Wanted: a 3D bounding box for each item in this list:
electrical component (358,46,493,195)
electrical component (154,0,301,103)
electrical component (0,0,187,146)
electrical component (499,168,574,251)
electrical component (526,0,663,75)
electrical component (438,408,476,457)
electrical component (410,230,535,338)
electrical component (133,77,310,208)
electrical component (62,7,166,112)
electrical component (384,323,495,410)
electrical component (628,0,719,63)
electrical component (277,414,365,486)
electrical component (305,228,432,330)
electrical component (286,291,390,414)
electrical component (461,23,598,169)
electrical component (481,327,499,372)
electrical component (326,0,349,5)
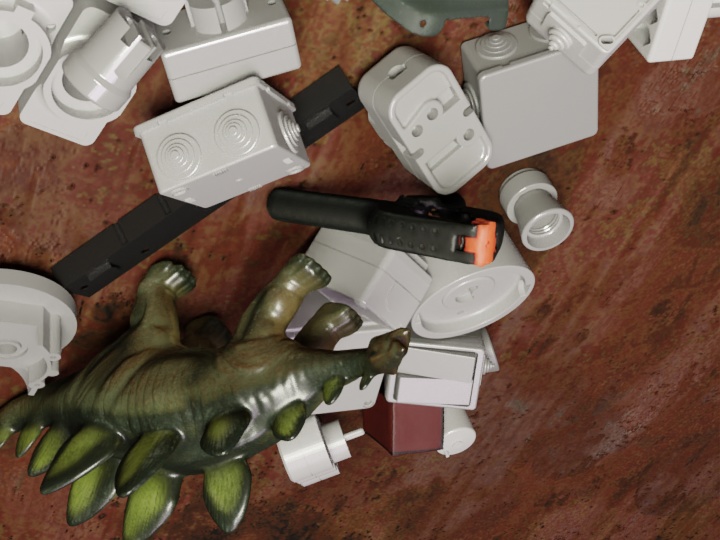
[{"bbox_3d":[0.044,-0.107,0.758,0.054,0.059,0.095,-41,129,-4],"label":"electrical component"},{"bbox_3d":[-0.088,-0.157,0.670,0.083,0.047,0.075,-17,135,-6],"label":"electrical component"},{"bbox_3d":[-0.161,-0.168,0.619,0.105,0.060,0.186,19,124,-36],"label":"electrical component"},{"bbox_3d":[0.142,-0.050,0.872,0.045,0.055,0.045,-12,137,-11],"label":"electrical component"},{"bbox_3d":[0.156,-0.177,0.713,0.096,0.062,0.061,-46,176,-6],"label":"electrical component"},{"bbox_3d":[0.081,0.139,1.022,0.040,0.078,0.040,-12,137,-12],"label":"electrical component"},{"bbox_3d":[0.083,0.003,0.891,0.108,0.060,0.108,-17,152,-9],"label":"electrical component"},{"bbox_3d":[-0.087,-0.080,0.711,0.100,0.048,0.100,-21,173,11],"label":"electrical component"},{"bbox_3d":[-0.137,-0.119,0.603,0.046,0.040,0.040,-44,134,14],"label":"electrical component"},{"bbox_3d":[0.071,0.083,0.942,0.096,0.061,0.061,6,111,-2],"label":"electrical component"},{"bbox_3d":[0.239,-0.198,0.766,0.076,0.047,0.083,-8,136,-15],"label":"electrical component"},{"bbox_3d":[-0.031,0.159,0.985,0.074,0.052,0.138,-20,166,-2],"label":"electrical component"},{"bbox_3d":[0.000,0.000,0.844,0.062,0.096,0.061,40,77,-46],"label":"electrical component"},{"bbox_3d":[-0.034,0.069,0.918,0.109,0.056,0.108,-4,135,-19],"label":"electrical component"},{"bbox_3d":[0.123,-0.132,0.783,0.100,0.048,0.099,-18,138,-4],"label":"electrical component"},{"bbox_3d":[0.091,0.082,0.997,0.065,0.044,0.044,-18,138,3],"label":"electrical component"},{"bbox_3d":[-0.023,-0.192,0.669,0.040,0.040,0.046,-39,141,18],"label":"electrical component"}]
